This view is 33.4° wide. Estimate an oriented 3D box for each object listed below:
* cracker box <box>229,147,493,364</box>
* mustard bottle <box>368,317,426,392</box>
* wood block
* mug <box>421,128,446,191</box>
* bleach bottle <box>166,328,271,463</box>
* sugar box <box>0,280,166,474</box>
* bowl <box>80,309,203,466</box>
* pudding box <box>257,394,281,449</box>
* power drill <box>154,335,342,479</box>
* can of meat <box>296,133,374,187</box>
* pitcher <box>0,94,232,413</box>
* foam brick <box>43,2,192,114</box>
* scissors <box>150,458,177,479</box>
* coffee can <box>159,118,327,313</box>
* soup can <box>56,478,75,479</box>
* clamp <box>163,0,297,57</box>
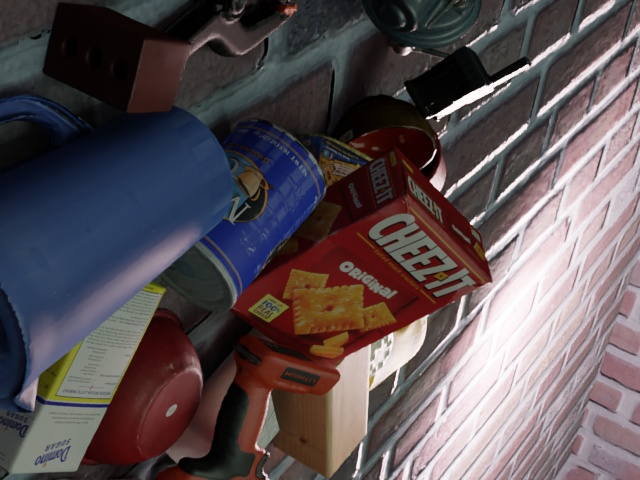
[{"bbox_3d":[0.032,0.028,1.020,0.214,0.072,0.164,-29,135,22],"label":"cracker box"},{"bbox_3d":[0.076,0.154,1.449,0.191,0.058,0.096,-30,141,-52],"label":"mustard bottle"},{"bbox_3d":[-0.001,0.179,1.281,0.090,0.091,0.206,-45,150,-36],"label":"wood block"},{"bbox_3d":[0.098,-0.098,1.232,0.081,0.093,0.117,41,40,-70],"label":"mug"},{"bbox_3d":[-0.065,0.132,1.139,0.250,0.068,0.103,-52,171,-36],"label":"bleach bottle"},{"bbox_3d":[-0.199,0.102,0.866,0.176,0.048,0.093,-61,156,2],"label":"sugar box"},{"bbox_3d":[-0.157,0.147,0.980,0.161,0.055,0.162,-45,150,-37],"label":"bowl"},{"bbox_3d":[-0.094,0.225,1.203,0.113,0.039,0.090,-48,152,-27],"label":"pudding box"},{"bbox_3d":[-0.051,0.196,1.022,0.184,0.057,0.187,23,91,-37],"label":"power drill"},{"bbox_3d":[0.009,-0.050,1.064,0.101,0.058,0.084,24,69,-39],"label":"can of meat"},{"bbox_3d":[-0.172,-0.015,0.726,0.242,0.145,0.149,-41,159,-48],"label":"pitcher"},{"bbox_3d":[-0.138,-0.123,0.726,0.051,0.078,0.053,-14,126,-61],"label":"foam brick"},{"bbox_3d":[-0.148,0.277,1.173,0.201,0.016,0.096,6,109,-65],"label":"scissors"},{"bbox_3d":[-0.075,-0.022,0.921,0.140,0.103,0.103,-50,152,-28],"label":"coffee can"},{"bbox_3d":[-0.227,0.273,0.946,0.102,0.069,0.068,-66,156,4],"label":"soup can"},{"bbox_3d":[-0.077,-0.199,0.825,0.209,0.036,0.165,-24,134,-58],"label":"clamp"}]
